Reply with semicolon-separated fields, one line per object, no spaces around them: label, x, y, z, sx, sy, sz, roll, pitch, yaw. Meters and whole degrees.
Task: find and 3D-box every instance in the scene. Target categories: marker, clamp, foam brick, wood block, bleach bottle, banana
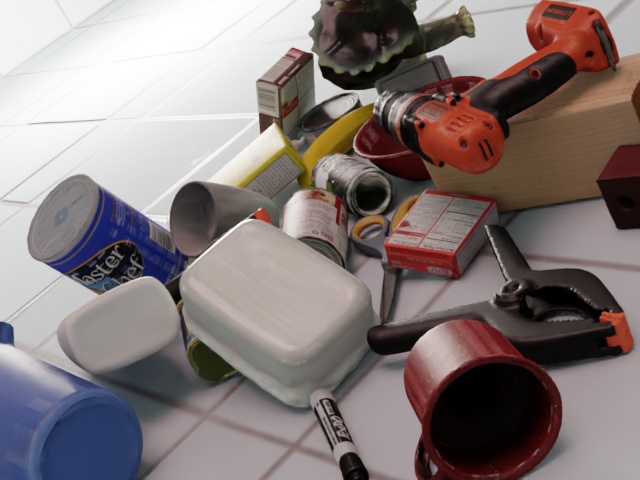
marker;0.014;0.149;0.802;0.020;0.020;0.121;-30;25;-1
clamp;-0.099;0.022;1.043;0.120;0.039;0.172;-34;-8;-31
foam brick;0.274;-0.045;0.855;0.078;0.053;0.051;-5;34;43
clamp;0.156;0.045;0.827;0.210;0.036;0.164;5;41;48
wood block;0.207;-0.092;0.969;0.207;0.091;0.090;-9;31;37
bleach bottle;-0.207;0.085;1.055;0.102;0.068;0.251;-26;4;-16
banana;0.025;-0.109;1.265;0.070;0.037;0.197;10;44;30

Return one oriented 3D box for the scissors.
scissors;0.053;0.020;1.007;0.096;0.016;0.201;-9;31;32

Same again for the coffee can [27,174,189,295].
coffee can;-0.226;0.008;1.144;0.103;0.140;0.103;-24;48;30

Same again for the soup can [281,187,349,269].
soup can;-0.007;0.001;1.047;0.069;0.068;0.102;-22;27;15

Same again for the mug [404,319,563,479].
mug;0.098;0.114;0.715;0.117;0.093;0.081;-63;16;12

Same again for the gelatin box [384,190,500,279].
gelatin box;0.111;-0.006;0.966;0.073;0.030;0.089;9;43;34

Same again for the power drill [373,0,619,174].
power drill;0.151;-0.137;0.937;0.187;0.057;0.185;-37;30;-8

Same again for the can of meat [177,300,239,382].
can of meat;-0.080;0.078;0.993;0.102;0.057;0.084;-28;26;0

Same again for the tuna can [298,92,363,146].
tuna can;0.017;-0.150;1.348;0.086;0.033;0.086;-24;25;12

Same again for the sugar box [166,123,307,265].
sugar box;-0.100;-0.054;1.239;0.176;0.048;0.093;-38;24;6

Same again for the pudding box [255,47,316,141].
pudding box;-0.042;-0.175;1.367;0.039;0.113;0.089;20;46;20

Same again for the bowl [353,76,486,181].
bowl;0.119;-0.111;1.140;0.162;0.055;0.162;-24;25;12

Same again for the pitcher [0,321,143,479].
pitcher;-0.268;0.175;0.944;0.144;0.149;0.243;-28;23;-37
